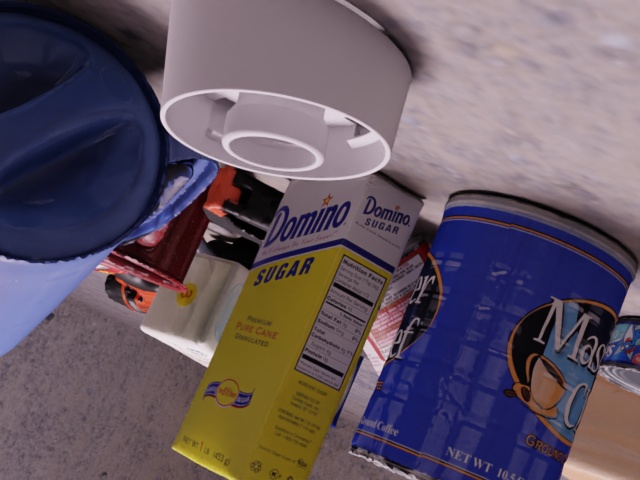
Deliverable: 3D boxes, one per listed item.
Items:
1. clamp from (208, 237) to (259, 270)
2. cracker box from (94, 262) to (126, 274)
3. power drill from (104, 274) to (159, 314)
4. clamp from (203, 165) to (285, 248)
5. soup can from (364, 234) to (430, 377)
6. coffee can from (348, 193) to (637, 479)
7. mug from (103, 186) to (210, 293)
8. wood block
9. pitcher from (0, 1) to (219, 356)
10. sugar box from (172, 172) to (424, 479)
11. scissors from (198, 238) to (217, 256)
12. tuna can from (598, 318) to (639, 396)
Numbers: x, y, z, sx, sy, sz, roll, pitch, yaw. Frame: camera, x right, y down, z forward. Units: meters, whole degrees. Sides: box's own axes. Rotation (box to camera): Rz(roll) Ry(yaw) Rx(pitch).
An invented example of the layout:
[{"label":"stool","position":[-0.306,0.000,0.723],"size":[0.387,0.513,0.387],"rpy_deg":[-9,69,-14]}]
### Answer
[{"label":"clamp","position":[-0.036,0.033,0.924],"size":[0.120,0.039,0.172],"rpy_deg":[25,173,-13]},{"label":"cracker box","position":[-0.258,-0.033,0.909],"size":[0.213,0.072,0.164],"rpy_deg":[19,173,-15]},{"label":"power drill","position":[-0.223,0.015,1.099],"size":[0.187,0.057,0.185],"rpy_deg":[39,159,-30]},{"label":"clamp","position":[-0.005,0.001,0.712],"size":[0.165,0.036,0.209],"rpy_deg":[16,171,24]},{"label":"soup can","position":[0.059,0.057,0.647],"size":[0.102,0.068,0.069],"rpy_deg":[59,165,-2]},{"label":"coffee can","position":[0.087,0.061,0.538],"size":[0.103,0.140,0.103],"rpy_deg":[22,170,4]},{"label":"mug","position":[-0.113,-0.021,0.711],"size":[0.093,0.081,0.117],"rpy_deg":[26,169,-13]},{"label":"wood block","position":[0.262,0.147,0.731],"size":[0.206,0.090,0.090],"rpy_deg":[13,164,42]},{"label":"pitcher","position":[-0.172,-0.011,0.586],"size":[0.149,0.144,0.243],"rpy_deg":[38,147,-8]},{"label":"sugar box","position":[-0.014,0.048,0.589],"size":[0.048,0.176,0.093],"rpy_deg":[26,168,-28]},{"label":"scissors","position":[-0.097,-0.002,0.874],"size":[0.096,0.016,0.202],"rpy_deg":[51,161,-14]},{"label":"tuna can","position":[0.214,0.078,0.643],"size":[0.086,0.033,0.086],"rpy_deg":[22,169,4]}]
